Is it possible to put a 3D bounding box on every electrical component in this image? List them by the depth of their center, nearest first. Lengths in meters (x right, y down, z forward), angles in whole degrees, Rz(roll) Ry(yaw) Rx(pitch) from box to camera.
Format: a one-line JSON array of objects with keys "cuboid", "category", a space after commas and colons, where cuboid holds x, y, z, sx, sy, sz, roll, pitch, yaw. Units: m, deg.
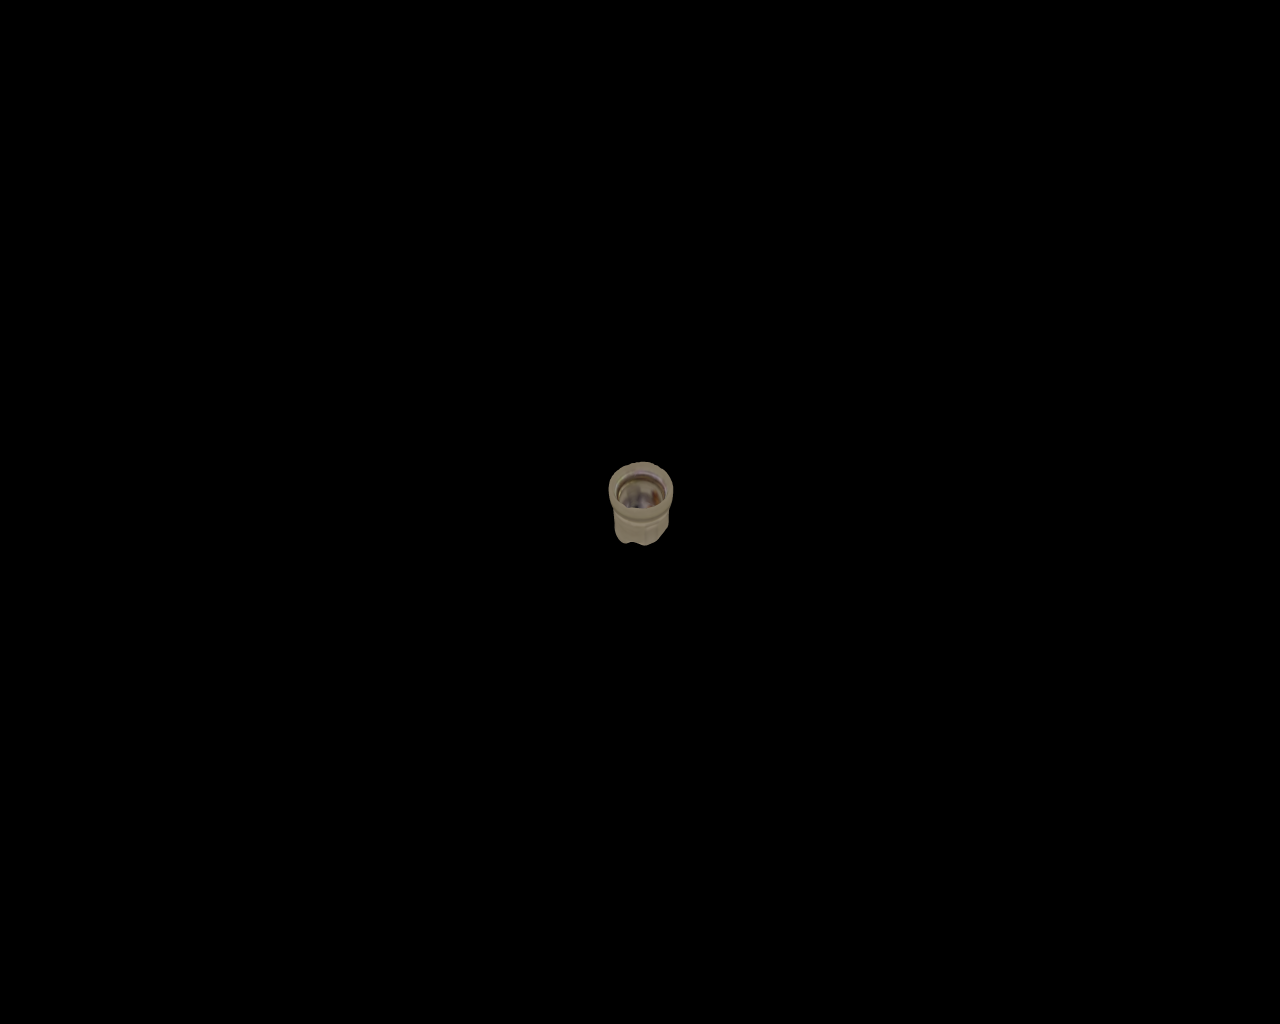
[{"cuboid": [0.001, -0.003, 0.650, 0.040, 0.040, 0.046, 0, -37, 0], "category": "electrical component"}]
